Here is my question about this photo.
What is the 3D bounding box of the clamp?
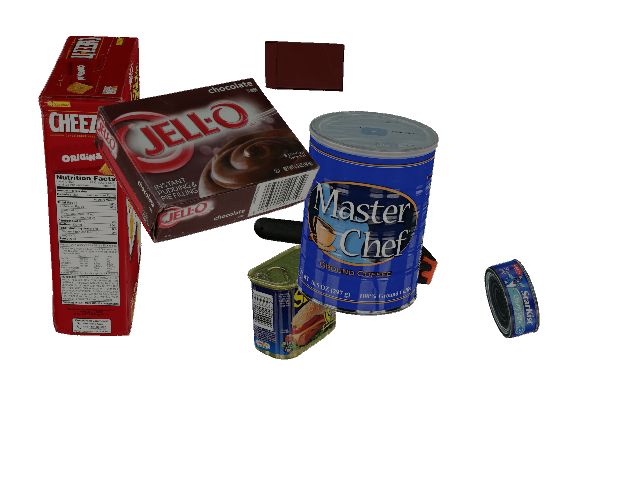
[{"bbox_3d":[0.036,-0.003,1.260,0.210,0.036,0.164,32,39,23],"label":"clamp"}]

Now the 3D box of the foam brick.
[{"bbox_3d":[-0.018,-0.189,1.159,0.078,0.051,0.053,0,11,-15],"label":"foam brick"}]

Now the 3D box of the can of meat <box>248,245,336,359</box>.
[{"bbox_3d":[-0.026,0.062,1.083,0.058,0.084,0.101,15,27,32],"label":"can of meat"}]

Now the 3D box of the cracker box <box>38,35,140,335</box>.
[{"bbox_3d":[-0.193,-0.050,0.916,0.072,0.214,0.164,1,27,-6],"label":"cracker box"}]

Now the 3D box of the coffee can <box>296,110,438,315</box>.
[{"bbox_3d":[0.036,-0.024,0.871,0.103,0.140,0.103,5,23,-2],"label":"coffee can"}]

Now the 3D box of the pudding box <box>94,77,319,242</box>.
[{"bbox_3d":[-0.072,-0.053,0.665,0.113,0.090,0.039,-15,-35,-32],"label":"pudding box"}]

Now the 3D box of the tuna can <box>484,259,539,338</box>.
[{"bbox_3d":[0.215,0.066,1.207,0.033,0.086,0.086,-15,2,-6],"label":"tuna can"}]
